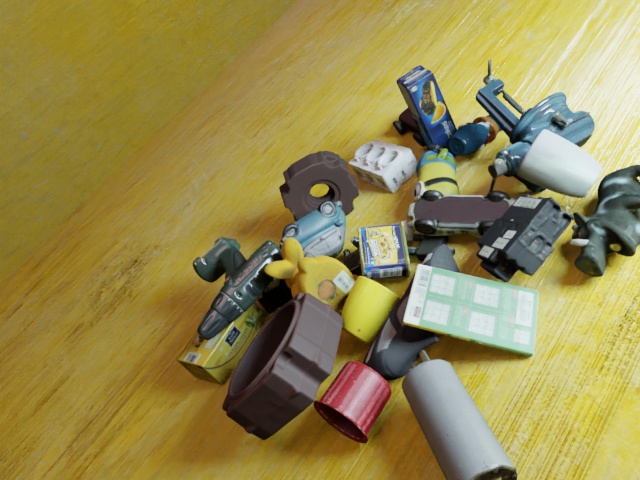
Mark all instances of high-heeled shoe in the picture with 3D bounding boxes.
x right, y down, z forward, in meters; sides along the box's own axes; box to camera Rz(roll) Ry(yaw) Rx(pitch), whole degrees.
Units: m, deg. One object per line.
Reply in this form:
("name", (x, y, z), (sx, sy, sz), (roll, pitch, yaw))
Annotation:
("high-heeled shoe", (0.147, 0.114, 0.864), (0.145, 0.086, 0.249), (-34, 19, 38))

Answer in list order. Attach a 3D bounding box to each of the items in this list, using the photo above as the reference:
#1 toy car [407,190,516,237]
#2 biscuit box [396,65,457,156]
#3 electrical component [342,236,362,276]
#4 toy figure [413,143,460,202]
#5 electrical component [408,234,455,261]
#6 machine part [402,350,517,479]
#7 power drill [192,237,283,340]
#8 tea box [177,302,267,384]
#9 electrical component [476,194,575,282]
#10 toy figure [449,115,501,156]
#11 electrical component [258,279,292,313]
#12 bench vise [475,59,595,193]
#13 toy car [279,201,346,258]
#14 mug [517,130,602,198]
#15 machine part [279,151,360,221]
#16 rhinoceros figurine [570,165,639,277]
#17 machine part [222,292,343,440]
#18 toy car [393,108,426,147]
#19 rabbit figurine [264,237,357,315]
("toy car", (0.249, -0.043, 0.936), (0.202, 0.056, 0.073), (4, 66, 32))
("biscuit box", (0.233, -0.257, 1.118), (0.063, 0.202, 0.059), (-33, 35, 4))
("electrical component", (0.079, 0.032, 1.049), (0.078, 0.045, 0.102), (-26, 33, 15))
("toy figure", (0.234, -0.123, 1.063), (0.089, 0.082, 0.180), (-17, 35, 34))
("electrical component", (0.205, 0.009, 0.974), (0.094, 0.021, 0.063), (0, 47, 41))
("machine part", (0.167, 0.233, 0.666), (0.079, 0.079, 0.243), (-34, 37, 6))
("power drill", (-0.190, 0.080, 1.094), (0.232, 0.086, 0.207), (-45, 28, -11))
("tea box", (-0.197, 0.196, 1.086), (0.098, 0.068, 0.169), (1, 47, 44))
("electrical component", (0.301, -0.002, 0.814), (0.134, 0.058, 0.115), (-51, 7, 5))
("toy figure", (0.328, -0.223, 1.104), (0.154, 0.064, 0.058), (-32, 21, -28))
("electrical component", (-0.089, 0.089, 1.138), (0.075, 0.047, 0.119), (-28, 32, 14))
("bench vise", (0.357, -0.204, 0.965), (0.224, 0.128, 0.241), (-32, 67, -4))
("toy car", (-0.002, -0.003, 1.111), (0.162, 0.103, 0.109), (-32, -16, -22))
("mug", (0.380, -0.116, 0.838), (0.107, 0.080, 0.109), (36, 45, 20))
("machine part", (0.000, -0.108, 1.195), (0.179, 0.179, 0.056), (-31, 35, 11))
("rhinoceros figurine", (0.420, -0.031, 0.768), (0.112, 0.073, 0.190), (3, 49, 44))
("machine part", (-0.061, 0.195, 0.861), (0.201, 0.087, 0.201), (-44, 14, 30))
("toy car", (0.241, -0.274, 1.274), (0.089, 0.053, 0.202), (-40, 28, 5))
("rabbit figurine", (-0.027, 0.078, 1.020), (0.122, 0.162, 0.173), (-57, 17, -8))
